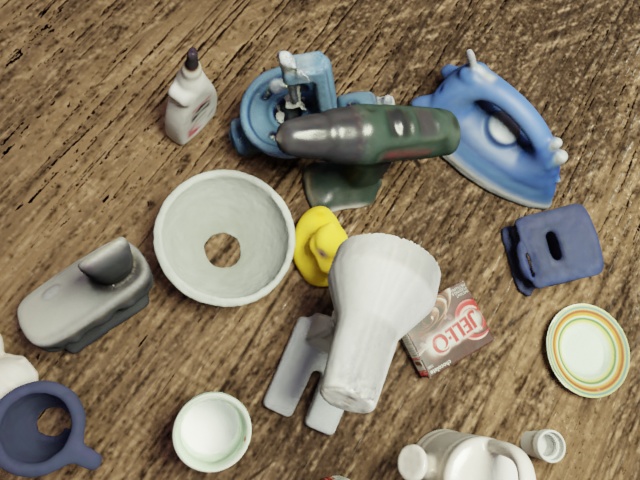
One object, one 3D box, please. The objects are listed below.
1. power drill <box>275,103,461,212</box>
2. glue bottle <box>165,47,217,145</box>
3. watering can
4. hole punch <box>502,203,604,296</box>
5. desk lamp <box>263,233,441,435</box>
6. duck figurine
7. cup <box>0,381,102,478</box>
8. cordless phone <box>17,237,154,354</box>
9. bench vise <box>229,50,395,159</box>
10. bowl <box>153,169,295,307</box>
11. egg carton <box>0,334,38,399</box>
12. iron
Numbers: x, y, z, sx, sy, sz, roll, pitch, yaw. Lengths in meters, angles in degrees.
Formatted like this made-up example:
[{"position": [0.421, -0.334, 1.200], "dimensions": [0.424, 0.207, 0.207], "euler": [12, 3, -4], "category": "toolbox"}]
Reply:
[{"position": [0.044, -0.100, 0.699], "dimensions": [0.230, 0.208, 0.075], "euler": [-12, 79, -16], "category": "power drill"}, {"position": [-0.155, -0.179, 0.691], "dimensions": [0.037, 0.173, 0.078], "euler": [35, 71, -2], "category": "glue bottle"}, {"position": [0.171, 0.272, 0.640], "dimensions": [0.173, 0.194, 0.101], "euler": [-3, 76, -14], "category": "watering can"}, {"position": [0.322, 0.014, 0.796], "dimensions": [0.101, 0.091, 0.108], "euler": [-11, 78, -15], "category": "hole punch"}, {"position": [0.035, 0.112, 0.639], "dimensions": [0.118, 0.213, 0.203], "euler": [25, 72, -6], "category": "desk lamp"}, {"position": [0.007, 0.003, 0.728], "dimensions": [0.077, 0.086, 0.104], "euler": [-2, 76, -13], "category": "duck figurine"}, {"position": [-0.277, 0.203, 0.606], "dimensions": [0.118, 0.095, 0.092], "euler": [32, 71, -3], "category": "cup"}, {"position": [-0.253, 0.049, 0.603], "dimensions": [0.148, 0.185, 0.094], "euler": [-40, 87, -19], "category": "cordless phone"}, {"position": [-0.004, -0.179, 0.701], "dimensions": [0.208, 0.219, 0.121], "euler": [-26, 83, -18], "category": "bench vise"}, {"position": [-0.117, 0.003, 0.705], "dimensions": [0.167, 0.074, 0.167], "euler": [3, 75, -12], "category": "bowl"}, {"position": [-0.384, 0.168, 0.603], "dimensions": [0.107, 0.069, 0.150], "euler": [43, 71, 0], "category": "egg carton"}, {"position": [0.260, -0.151, 0.797], "dimensions": [0.258, 0.141, 0.119], "euler": [41, 71, 0], "category": "iron"}]
